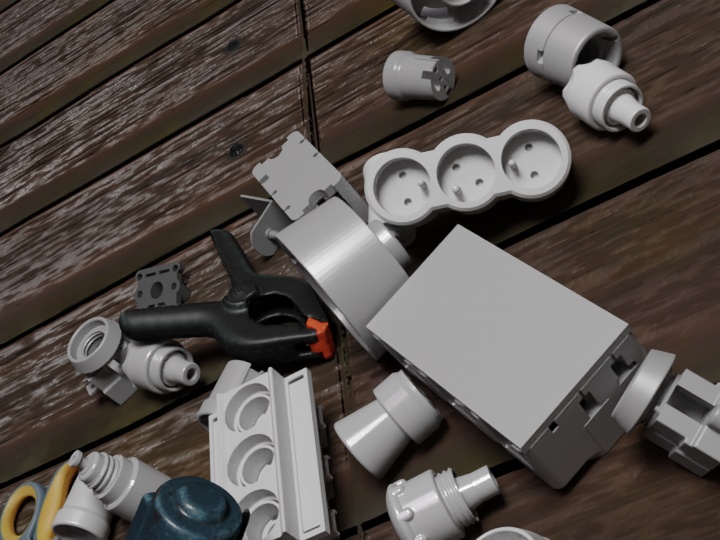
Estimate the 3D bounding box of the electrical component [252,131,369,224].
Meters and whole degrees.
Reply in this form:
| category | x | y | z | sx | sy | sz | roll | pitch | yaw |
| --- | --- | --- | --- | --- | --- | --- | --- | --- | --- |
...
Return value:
| category | x | y | z | sx | sy | sz | roll | pitch | yaw |
| --- | --- | --- | --- | --- | --- | --- | --- | --- | --- |
| electrical component | -0.035 | -0.057 | 0.831 | 0.050 | 0.055 | 0.089 | -43 | 41 | 1 |

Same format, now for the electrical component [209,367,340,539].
| category | x | y | z | sx | sy | sz | roll | pitch | yaw |
| --- | --- | --- | --- | --- | --- | --- | --- | --- | --- |
| electrical component | -0.052 | 0.132 | 0.678 | 0.079 | 0.063 | 0.121 | -28 | 43 | 17 |

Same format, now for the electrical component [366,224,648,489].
| category | x | y | z | sx | sy | sz | roll | pitch | yaw |
| --- | --- | --- | --- | --- | --- | --- | --- | --- | --- |
| electrical component | 0.088 | 0.049 | 0.638 | 0.089 | 0.061 | 0.150 | -48 | 41 | -6 |

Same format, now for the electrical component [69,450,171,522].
| category | x | y | z | sx | sy | sz | roll | pitch | yaw |
| --- | --- | --- | --- | --- | --- | --- | --- | --- | --- |
| electrical component | -0.167 | 0.148 | 0.749 | 0.040 | 0.078 | 0.040 | -37 | 32 | 28 |

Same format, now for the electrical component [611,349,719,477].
| category | x | y | z | sx | sy | sz | roll | pitch | yaw |
| --- | --- | --- | --- | --- | --- | --- | --- | --- | --- |
| electrical component | 0.164 | 0.073 | 0.554 | 0.055 | 0.066 | 0.048 | 31 | 75 | 14 |

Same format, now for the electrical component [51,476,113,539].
| category | x | y | z | sx | sy | sz | roll | pitch | yaw |
| --- | --- | --- | --- | --- | --- | --- | --- | --- | --- |
| electrical component | -0.195 | 0.172 | 0.776 | 0.040 | 0.040 | 0.046 | -12 | 44 | 31 |

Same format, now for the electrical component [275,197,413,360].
| category | x | y | z | sx | sy | sz | roll | pitch | yaw |
| --- | --- | --- | --- | --- | --- | --- | --- | --- | --- |
| electrical component | 0.000 | 0.000 | 0.720 | 0.060 | 0.108 | 0.108 | -39 | 40 | -5 |

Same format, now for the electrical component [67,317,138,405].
| category | x | y | z | sx | sy | sz | roll | pitch | yaw |
| --- | --- | --- | --- | --- | --- | --- | --- | --- | --- |
| electrical component | -0.198 | 0.069 | 0.852 | 0.066 | 0.055 | 0.048 | -43 | 41 | 0 |

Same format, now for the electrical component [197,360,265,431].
| category | x | y | z | sx | sy | sz | roll | pitch | yaw |
| --- | --- | --- | --- | --- | --- | --- | --- | --- | --- |
| electrical component | -0.088 | 0.092 | 0.759 | 0.040 | 0.040 | 0.046 | -4 | 49 | 36 |

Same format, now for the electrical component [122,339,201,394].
| category | x | y | z | sx | sy | sz | roll | pitch | yaw |
| --- | --- | --- | --- | --- | --- | --- | --- | --- | --- |
| electrical component | -0.148 | 0.074 | 0.819 | 0.062 | 0.043 | 0.043 | 10 | 63 | 41 |

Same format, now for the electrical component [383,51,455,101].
| category | x | y | z | sx | sy | sz | roll | pitch | yaw |
| --- | --- | --- | --- | --- | --- | --- | --- | --- | --- |
| electrical component | 0.048 | -0.154 | 0.862 | 0.046 | 0.040 | 0.040 | 13 | 64 | 37 |

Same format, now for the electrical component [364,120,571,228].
| category | x | y | z | sx | sy | sz | roll | pitch | yaw |
| --- | --- | --- | --- | --- | --- | --- | --- | --- | --- |
| electrical component | 0.076 | -0.064 | 0.744 | 0.138 | 0.074 | 0.052 | -11 | 87 | 10 |

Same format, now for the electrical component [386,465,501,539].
| category | x | y | z | sx | sy | sz | roll | pitch | yaw |
| --- | --- | --- | --- | --- | --- | --- | --- | --- | --- |
| electrical component | 0.049 | 0.133 | 0.613 | 0.062 | 0.048 | 0.048 | -29 | 42 | 6 |

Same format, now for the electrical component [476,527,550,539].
| category | x | y | z | sx | sy | sz | roll | pitch | yaw |
| --- | --- | --- | --- | --- | --- | --- | --- | --- | --- |
| electrical component | 0.071 | 0.172 | 0.536 | 0.079 | 0.077 | 0.044 | -33 | 42 | 11 |

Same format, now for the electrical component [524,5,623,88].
| category | x | y | z | sx | sy | sz | roll | pitch | yaw |
| --- | --- | --- | --- | --- | --- | --- | --- | --- | --- |
| electrical component | 0.154 | -0.156 | 0.769 | 0.055 | 0.055 | 0.047 | -46 | 45 | -4 |

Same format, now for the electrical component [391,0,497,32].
| category | x | y | z | sx | sy | sz | roll | pitch | yaw |
| --- | --- | --- | --- | --- | --- | --- | --- | --- | --- |
| electrical component | 0.070 | -0.247 | 0.882 | 0.099 | 0.099 | 0.064 | -38 | 47 | 6 |

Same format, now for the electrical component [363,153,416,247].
| category | x | y | z | sx | sy | sz | roll | pitch | yaw |
| --- | --- | --- | --- | --- | --- | --- | --- | --- | --- |
| electrical component | 0.024 | -0.048 | 0.790 | 0.044 | 0.044 | 0.065 | -18 | 51 | 26 |

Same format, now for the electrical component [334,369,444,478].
| category | x | y | z | sx | sy | sz | roll | pitch | yaw |
| --- | --- | --- | --- | --- | --- | --- | --- | --- | --- |
| electrical component | 0.018 | 0.095 | 0.668 | 0.055 | 0.045 | 0.045 | -42 | 41 | 1 |

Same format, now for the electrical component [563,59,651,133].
| category | x | y | z | sx | sy | sz | roll | pitch | yaw |
| --- | --- | --- | --- | --- | --- | --- | --- | --- | --- |
| electrical component | 0.170 | -0.113 | 0.726 | 0.043 | 0.043 | 0.062 | -42 | 42 | 1 |
